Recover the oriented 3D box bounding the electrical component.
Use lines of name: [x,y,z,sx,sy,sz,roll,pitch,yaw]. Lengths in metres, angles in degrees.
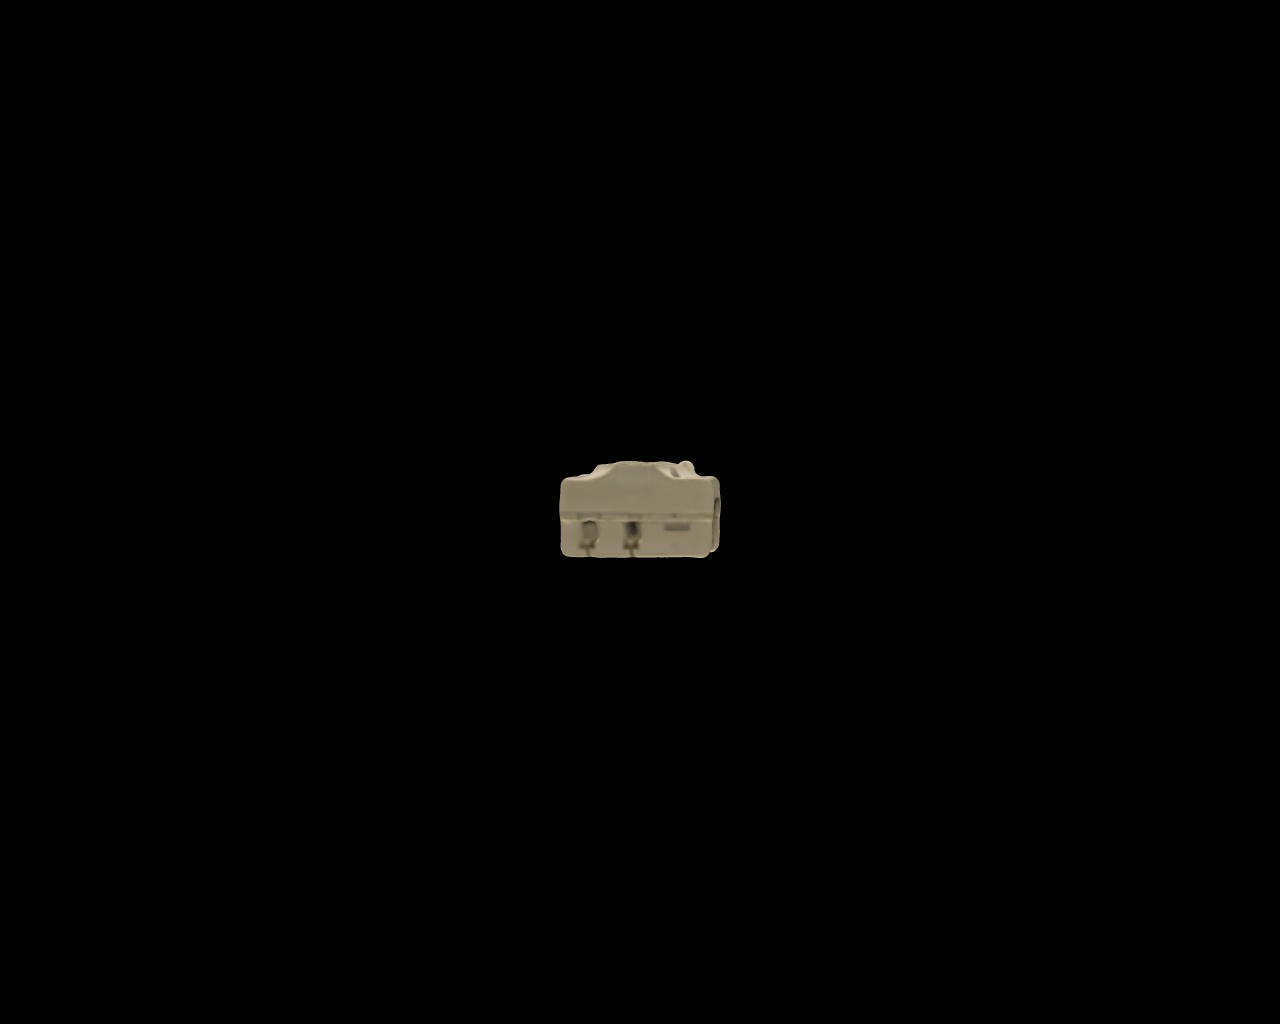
electrical component: [0.001,-0.003,0.650,0.089,0.055,0.050,1,4,11]
